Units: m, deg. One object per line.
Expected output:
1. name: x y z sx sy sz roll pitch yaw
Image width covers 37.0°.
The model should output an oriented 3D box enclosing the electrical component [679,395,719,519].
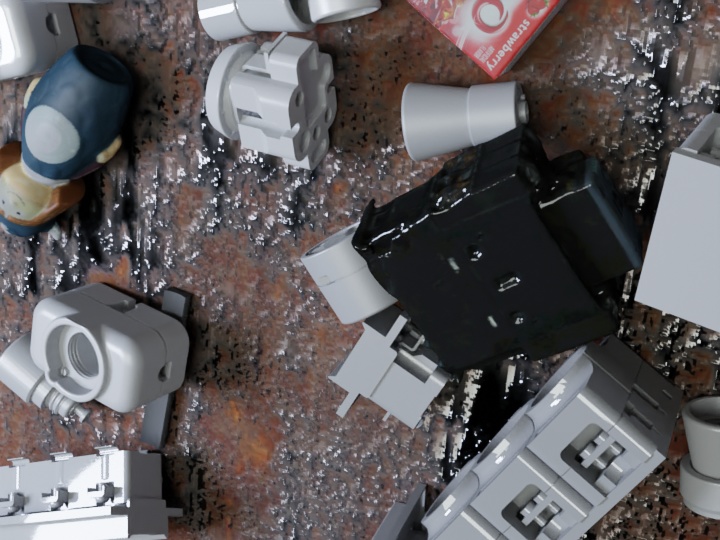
1. electrical component: 0.200 0.103 0.593 0.045 0.045 0.055 4 108 21

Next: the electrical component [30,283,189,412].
1. electrical component: -0.170 0.051 0.713 0.095 0.059 0.053 23 114 26

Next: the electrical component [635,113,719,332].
1. electrical component: 0.223 -0.008 0.522 0.150 0.062 0.089 22 129 24

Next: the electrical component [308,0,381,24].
1. electrical component: -0.012 -0.165 0.600 0.040 0.040 0.046 -9 97 25

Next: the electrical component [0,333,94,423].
1. electrical component: -0.222 0.079 0.763 0.078 0.040 0.040 39 117 7

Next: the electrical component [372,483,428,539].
1. electrical component: 0.032 0.194 0.648 0.063 0.121 0.078 8 109 17

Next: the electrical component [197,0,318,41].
1. electrical component: -0.061 -0.155 0.623 0.065 0.044 0.044 -5 105 28

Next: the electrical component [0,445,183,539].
1. electrical component: -0.199 0.162 0.763 0.121 0.079 0.063 -11 73 25

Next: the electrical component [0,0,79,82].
1. electrical component: -0.238 -0.147 0.687 0.095 0.059 0.053 -6 104 24

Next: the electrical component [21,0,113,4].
1. electrical component: -0.160 -0.204 0.613 0.060 0.108 0.108 11 110 13

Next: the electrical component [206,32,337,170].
1. electrical component: -0.052 -0.100 0.624 0.057 0.058 0.078 16 138 21

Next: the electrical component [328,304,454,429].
1. electrical component: 0.024 0.059 0.654 0.064 0.042 0.081 34 117 5

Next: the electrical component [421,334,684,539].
1. electrical component: 0.105 0.114 0.611 0.062 0.089 0.150 41 117 6

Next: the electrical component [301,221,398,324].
1. electrical component: 0.000 0.000 0.639 0.055 0.055 0.047 -25 99 27

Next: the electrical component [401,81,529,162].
1. electrical component: 0.060 -0.084 0.595 0.065 0.044 0.044 -3 105 18
